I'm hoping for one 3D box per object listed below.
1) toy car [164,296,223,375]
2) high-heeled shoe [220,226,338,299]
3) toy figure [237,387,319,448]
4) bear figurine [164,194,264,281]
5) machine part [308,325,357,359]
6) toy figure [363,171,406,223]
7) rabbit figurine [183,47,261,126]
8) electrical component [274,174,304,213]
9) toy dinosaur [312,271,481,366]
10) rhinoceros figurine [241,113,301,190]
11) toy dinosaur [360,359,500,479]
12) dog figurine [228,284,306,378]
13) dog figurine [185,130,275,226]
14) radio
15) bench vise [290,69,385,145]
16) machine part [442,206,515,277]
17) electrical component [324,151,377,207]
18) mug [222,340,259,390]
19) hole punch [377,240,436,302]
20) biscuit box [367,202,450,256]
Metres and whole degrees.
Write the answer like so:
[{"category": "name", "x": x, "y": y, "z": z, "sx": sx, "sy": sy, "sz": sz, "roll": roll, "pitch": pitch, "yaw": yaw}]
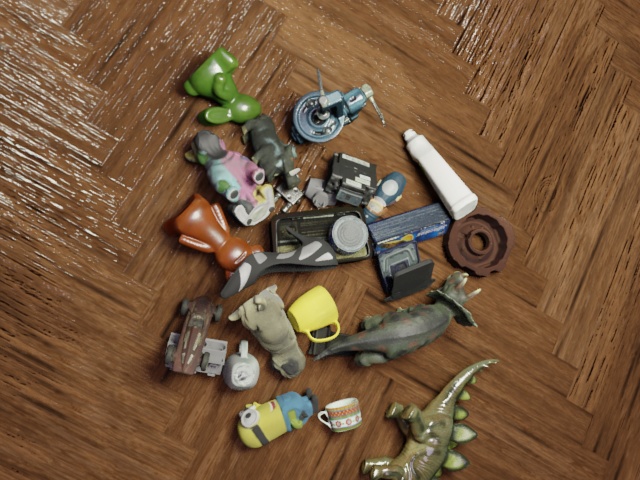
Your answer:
[{"category": "toy car", "x": -0.261, "y": 0.191, "z": 1.117, "sx": 0.089, "sy": 0.053, "sz": 0.202, "roll": 16, "pitch": 35, "yaw": -8}, {"category": "high-heeled shoe", "x": -0.081, "y": 0.074, "z": 1.132, "sx": 0.145, "sy": 0.086, "sz": 0.249, "roll": 42, "pitch": 66, "yaw": 7}, {"category": "toy figure", "x": -0.090, "y": 0.384, "z": 1.161, "sx": 0.180, "sy": 0.082, "sz": 0.089, "roll": -14, "pitch": 82, "yaw": -16}, {"category": "bear figurine", "x": -0.232, "y": -0.004, "z": 1.192, "sx": 0.195, "sy": 0.132, "sz": 0.120, "roll": 44, "pitch": 76, "yaw": -21}, {"category": "machine part", "x": 0.045, "y": 0.237, "z": 1.236, "sx": 0.139, "sy": 0.039, "sz": 0.084, "roll": 12, "pitch": 73, "yaw": -8}, {"category": "toy figure", "x": 0.148, "y": -0.099, "z": 1.305, "sx": 0.064, "sy": 0.057, "sz": 0.154, "roll": 30, "pitch": 74, "yaw": 34}, {"category": "rabbit figurine", "x": -0.216, "y": -0.331, "z": 1.238, "sx": 0.170, "sy": 0.121, "sz": 0.159, "roll": 44, "pitch": 78, "yaw": -18}, {"category": "electrical component", "x": -0.071, "y": -0.112, "z": 1.276, "sx": 0.063, "sy": 0.021, "sz": 0.094, "roll": 42, "pitch": 74, "yaw": -3}, {"category": "toy dinosaur", "x": 0.193, "y": 0.193, "z": 1.175, "sx": 0.405, "sy": 0.192, "sz": 0.131, "roll": -20, "pitch": 78, "yaw": -32}, {"category": "rhinoceros figurine", "x": -0.112, "y": -0.200, "z": 1.247, "sx": 0.112, "sy": 0.073, "sz": 0.190, "roll": -24, "pitch": 79, "yaw": -14}, {"category": "toy dinosaur", "x": 0.243, "y": 0.443, "z": 1.214, "sx": 0.198, "sy": 0.105, "sz": 0.471, "roll": 34, "pitch": 85, "yaw": -12}, {"category": "dog figurine", "x": -0.091, "y": 0.205, "z": 1.148, "sx": 0.121, "sy": 0.172, "sz": 0.190, "roll": -36, "pitch": 82, "yaw": -4}, {"category": "dog figurine", "x": -0.212, "y": -0.149, "z": 1.217, "sx": 0.108, "sy": 0.191, "sz": 0.219, "roll": -39, "pitch": 57, "yaw": -15}, {"category": "radio", "x": -0.003, "y": -0.004, "z": 1.246, "sx": 0.230, "sy": 0.073, "sz": 0.131, "roll": -6, "pitch": 82, "yaw": -13}, {"category": "bench vise", "x": 0.031, "y": -0.298, "z": 1.228, "sx": 0.224, "sy": 0.240, "sz": 0.128, "roll": -19, "pitch": 89, "yaw": 2}, {"category": "machine part", "x": 0.393, "y": 0.006, "z": 1.338, "sx": 0.179, "sy": 0.056, "sz": 0.179, "roll": 2, "pitch": 81, "yaw": -10}, {"category": "electrical component", "x": 0.072, "y": -0.139, "z": 1.262, "sx": 0.115, "sy": 0.058, "sz": 0.134, "roll": 18, "pitch": 41, "yaw": -6}, {"category": "mug", "x": -0.164, "y": 0.271, "z": 1.149, "sx": 0.081, "sy": 0.107, "sz": 0.109, "roll": 11, "pitch": 81, "yaw": -12}, {"category": "hole punch", "x": 0.198, "y": 0.072, "z": 1.268, "sx": 0.142, "sy": 0.115, "sz": 0.092, "roll": -22, "pitch": 50, "yaw": -16}, {"category": "biscuit box", "x": 0.211, "y": -0.027, "z": 1.294, "sx": 0.203, "sy": 0.059, "sz": 0.063, "roll": -17, "pitch": 58, "yaw": -14}]
